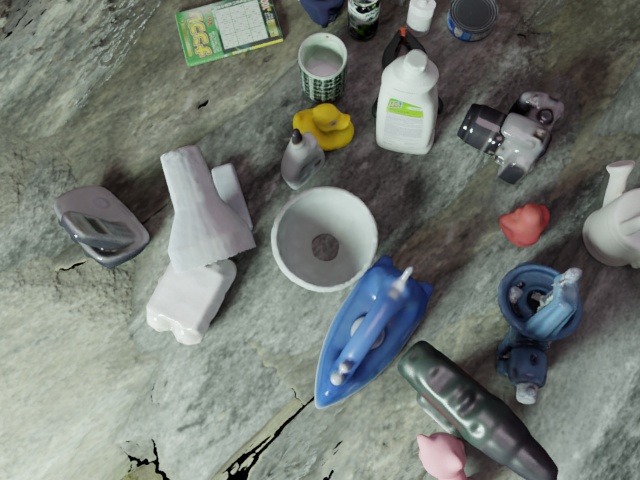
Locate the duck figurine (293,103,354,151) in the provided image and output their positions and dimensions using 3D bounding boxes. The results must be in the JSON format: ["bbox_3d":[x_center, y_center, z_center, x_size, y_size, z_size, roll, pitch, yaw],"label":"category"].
[{"bbox_3d":[0.005,-0.198,0.952,0.104,0.086,0.077,12,78,4],"label":"duck figurine"}]

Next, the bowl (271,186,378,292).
[{"bbox_3d":[0.008,0.003,0.914,0.167,0.075,0.167,0,78,2],"label":"bowl"}]

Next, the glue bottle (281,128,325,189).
[{"bbox_3d":[-0.030,-0.136,0.895,0.078,0.173,0.037,-43,79,-7],"label":"glue bottle"}]

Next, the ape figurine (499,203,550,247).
[{"bbox_3d":[0.326,-0.031,0.902,0.077,0.092,0.076,6,78,3],"label":"ape figurine"}]

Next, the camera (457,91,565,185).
[{"bbox_3d":[0.306,-0.186,0.932,0.136,0.101,0.143,27,80,8],"label":"camera"}]

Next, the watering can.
[{"bbox_3d":[0.470,-0.032,0.846,0.101,0.194,0.172,-41,79,-7],"label":"watering can"}]

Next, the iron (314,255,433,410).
[{"bbox_3d":[0.067,0.144,0.847,0.118,0.141,0.258,33,81,9],"label":"iron"}]

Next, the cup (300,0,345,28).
[{"bbox_3d":[0.007,-0.407,0.993,0.091,0.095,0.118,-4,78,1],"label":"cup"}]

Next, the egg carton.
[{"bbox_3d":[-0.204,0.084,0.905,0.107,0.069,0.150,24,80,7],"label":"egg carton"}]

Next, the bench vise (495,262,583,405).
[{"bbox_3d":[0.321,0.121,0.804,0.121,0.220,0.207,-7,77,1],"label":"bench vise"}]

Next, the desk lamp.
[{"bbox_3d":[-0.171,-0.042,0.858,0.118,0.213,0.203,-19,78,-2],"label":"desk lamp"}]

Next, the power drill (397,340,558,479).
[{"bbox_3d":[0.202,0.233,0.789,0.229,0.208,0.076,41,82,10],"label":"power drill"}]

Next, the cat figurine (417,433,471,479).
[{"bbox_3d":[0.184,0.327,0.816,0.067,0.118,0.128,-24,78,-3],"label":"cat figurine"}]

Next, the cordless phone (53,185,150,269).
[{"bbox_3d":[-0.354,-0.034,0.877,0.147,0.185,0.094,42,82,10],"label":"cordless phone"}]
